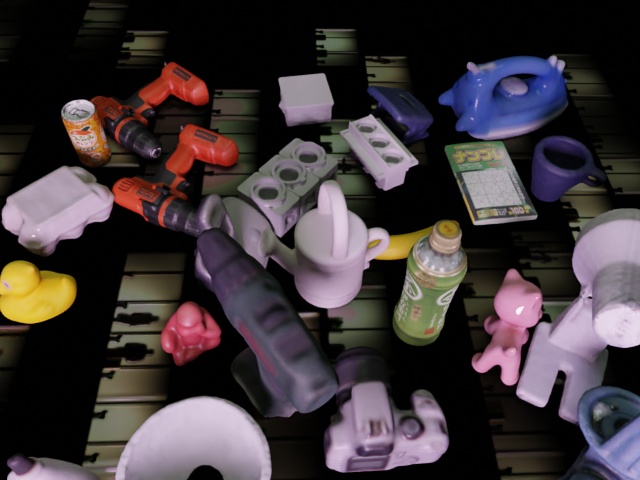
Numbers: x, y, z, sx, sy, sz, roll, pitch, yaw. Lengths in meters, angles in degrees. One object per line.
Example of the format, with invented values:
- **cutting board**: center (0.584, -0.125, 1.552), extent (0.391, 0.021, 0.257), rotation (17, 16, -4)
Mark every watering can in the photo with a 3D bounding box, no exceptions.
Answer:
- **watering can**: center (0.008, 0.005, 0.772), extent (0.173, 0.194, 0.100), rotation (-26, 58, -20)

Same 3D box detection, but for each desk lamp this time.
- **desk lamp**: center (0.348, 0.093, 0.708), extent (0.117, 0.214, 0.203), rotation (22, 55, 14)

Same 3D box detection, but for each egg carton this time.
- **egg carton**: center (-0.397, -0.047, 0.871), extent (0.107, 0.069, 0.150), rotation (37, 60, 23)

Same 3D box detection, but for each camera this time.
- **camera**: center (0.072, 0.196, 0.689), extent (0.143, 0.101, 0.136), rotation (-3, 53, -5)

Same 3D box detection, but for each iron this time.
- **iron**: center (0.354, -0.276, 1.031), extent (0.258, 0.141, 0.118), rotation (-13, 54, -12)

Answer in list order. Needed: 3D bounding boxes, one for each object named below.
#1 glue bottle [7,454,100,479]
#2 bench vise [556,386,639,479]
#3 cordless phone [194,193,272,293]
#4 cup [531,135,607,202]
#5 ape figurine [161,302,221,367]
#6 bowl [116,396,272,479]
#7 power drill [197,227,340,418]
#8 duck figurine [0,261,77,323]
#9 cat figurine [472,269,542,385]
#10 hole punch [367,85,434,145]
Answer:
- **glue bottle**: center (-0.282, 0.251, 0.587), extent (0.078, 0.173, 0.037), rotation (-12, 54, -11)
- **bench vise**: center (0.330, 0.231, 0.600), extent (0.121, 0.220, 0.207), rotation (20, 55, 13)
- **cordless phone**: center (-0.122, -0.016, 0.788), extent (0.094, 0.185, 0.147), rotation (8, 53, 4)
- **cup**: center (0.395, -0.102, 0.931), extent (0.117, 0.095, 0.092), rotation (32, 58, 20)
- **ape figurine**: center (-0.168, 0.113, 0.747), extent (0.077, 0.092, 0.076), rotation (6, 53, 2)
- **bowl**: center (-0.136, 0.268, 0.642), extent (0.167, 0.075, 0.167), rotation (1, 53, -1)
- **power drill**: center (-0.067, 0.117, 0.675), extent (0.076, 0.208, 0.229), rotation (-32, 60, -23)
- **duck figurine**: center (-0.392, 0.061, 0.780), extent (0.104, 0.086, 0.077), rotation (-10, 54, -9)
- **cat figurine**: center (0.255, 0.108, 0.753), extent (0.067, 0.118, 0.128), rotation (18, 54, 11)
- **hole punch**: center (0.141, -0.231, 1.019), extent (0.101, 0.091, 0.108), rotation (-26, 58, -20)
